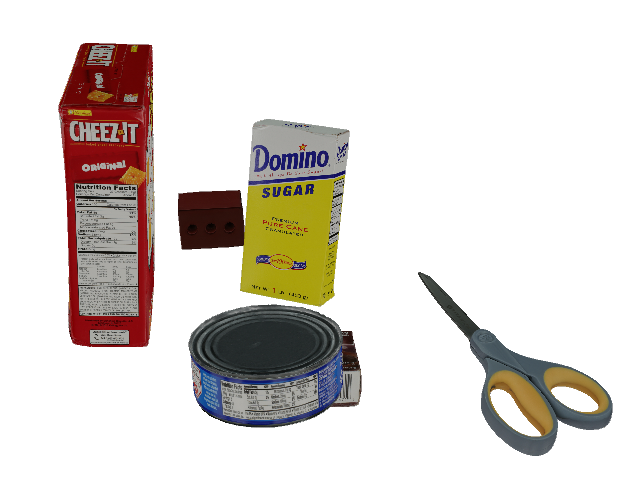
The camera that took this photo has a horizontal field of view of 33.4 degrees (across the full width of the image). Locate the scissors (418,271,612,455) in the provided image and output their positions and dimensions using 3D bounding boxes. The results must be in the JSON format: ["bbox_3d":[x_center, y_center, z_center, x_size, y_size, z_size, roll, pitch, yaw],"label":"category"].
[{"bbox_3d":[0.137,0.078,0.754,0.096,0.016,0.202,-1,32,-9],"label":"scissors"}]

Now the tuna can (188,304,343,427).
[{"bbox_3d":[-0.030,0.069,0.597,0.086,0.034,0.086,-2,22,1],"label":"tuna can"}]

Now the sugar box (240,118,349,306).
[{"bbox_3d":[-0.027,-0.029,1.075,0.093,0.176,0.048,9,17,18],"label":"sugar box"}]

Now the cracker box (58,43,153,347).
[{"bbox_3d":[-0.178,-0.041,0.904,0.072,0.214,0.164,0,27,-7],"label":"cracker box"}]

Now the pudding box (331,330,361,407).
[{"bbox_3d":[-0.024,0.111,0.936,0.113,0.039,0.090,2,18,-4],"label":"pudding box"}]

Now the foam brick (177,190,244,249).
[{"bbox_3d":[-0.131,-0.025,1.272,0.078,0.053,0.051,-4,28,-4],"label":"foam brick"}]
